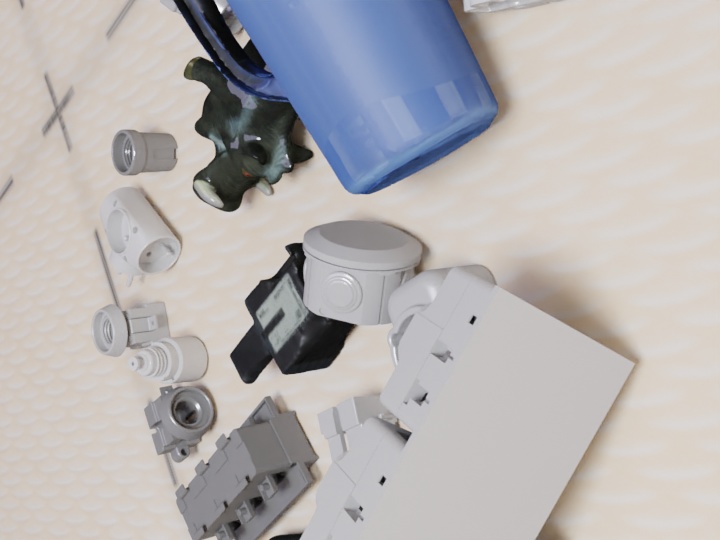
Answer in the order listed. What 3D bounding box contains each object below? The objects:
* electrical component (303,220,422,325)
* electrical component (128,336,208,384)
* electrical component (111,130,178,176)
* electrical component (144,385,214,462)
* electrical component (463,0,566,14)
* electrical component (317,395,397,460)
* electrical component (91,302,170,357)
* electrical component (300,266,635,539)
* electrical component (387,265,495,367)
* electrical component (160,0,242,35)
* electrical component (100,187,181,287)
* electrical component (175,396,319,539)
[{"bbox_3d":[0.000,0.000,0.728,0.080,0.080,0.051,27,119,43],"label":"electrical component"},{"bbox_3d":[-0.167,0.078,0.928,0.040,0.078,0.040,0,89,35],"label":"electrical component"},{"bbox_3d":[-0.190,-0.104,0.950,0.040,0.046,0.040,7,100,47],"label":"electrical component"},{"bbox_3d":[-0.158,0.130,0.944,0.055,0.048,0.066,-40,65,51],"label":"electrical component"},{"bbox_3d":[0.093,-0.183,0.620,0.078,0.058,0.057,1,98,48],"label":"electrical component"},{"bbox_3d":[0.002,0.123,0.766,0.066,0.048,0.055,-32,64,45],"label":"electrical component"},{"bbox_3d":[-0.212,0.054,0.985,0.066,0.055,0.048,-16,82,47],"label":"electrical component"},{"bbox_3d":[0.056,0.104,0.607,0.186,0.105,0.060,-61,28,2],"label":"electrical component"},{"bbox_3d":[0.059,0.048,0.682,0.054,0.059,0.095,-34,70,45],"label":"electrical component"},{"bbox_3d":[-0.119,-0.215,0.849,0.055,0.066,0.048,38,124,15],"label":"electrical component"},{"bbox_3d":[-0.206,-0.022,0.978,0.077,0.044,0.079,47,127,33],"label":"electrical component"},{"bbox_3d":[-0.095,0.169,0.865,0.121,0.063,0.078,-51,59,38],"label":"electrical component"}]
